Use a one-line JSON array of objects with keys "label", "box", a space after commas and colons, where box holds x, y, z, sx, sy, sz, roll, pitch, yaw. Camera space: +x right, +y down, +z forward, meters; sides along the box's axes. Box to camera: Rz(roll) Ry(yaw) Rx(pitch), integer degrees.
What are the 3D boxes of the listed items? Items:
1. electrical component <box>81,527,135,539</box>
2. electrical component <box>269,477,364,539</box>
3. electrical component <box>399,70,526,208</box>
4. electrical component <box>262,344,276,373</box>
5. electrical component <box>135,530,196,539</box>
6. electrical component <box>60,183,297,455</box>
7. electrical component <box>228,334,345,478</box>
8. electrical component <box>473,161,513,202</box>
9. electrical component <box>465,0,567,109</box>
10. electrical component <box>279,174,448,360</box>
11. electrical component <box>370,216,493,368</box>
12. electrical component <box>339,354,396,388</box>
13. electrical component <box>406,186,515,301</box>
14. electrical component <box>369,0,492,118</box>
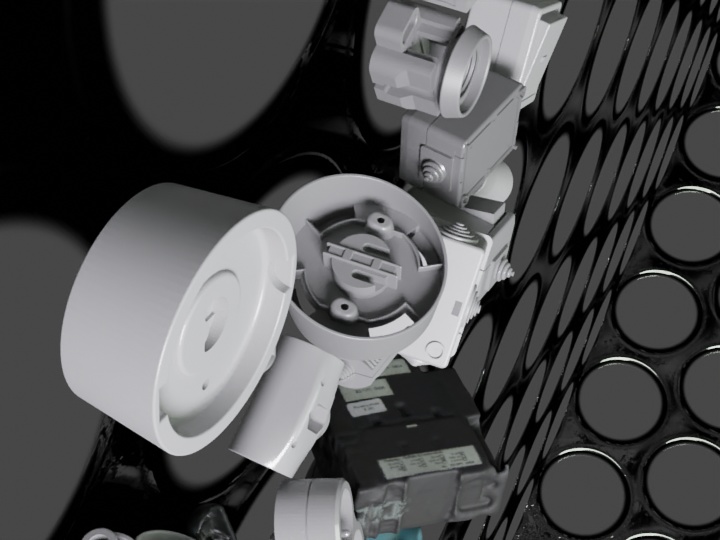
[{"label": "electrical component", "box": [-0.119, 0.146, 0.511, 0.043, 0.043, 0.062, -55, 157, -37]}, {"label": "electrical component", "box": [-0.037, 0.184, 0.679, 0.052, 0.074, 0.138, -83, 166, -46]}, {"label": "electrical component", "box": [0.065, -0.094, 0.756, 0.096, 0.061, 0.061, -47, 153, -33]}, {"label": "electrical component", "box": [-0.065, 0.021, 0.526, 0.048, 0.048, 0.062, -44, 143, -53]}, {"label": "electrical component", "box": [-0.094, 0.191, 0.576, 0.044, 0.079, 0.077, -30, 138, -77]}, {"label": "electrical component", "box": [-0.079, 0.016, 0.449, 0.108, 0.060, 0.108, -55, 158, -36]}, {"label": "electrical component", "box": [-0.041, 0.088, 0.672, 0.077, 0.043, 0.079, -65, 162, -11]}, {"label": "electrical component", "box": [0.098, -0.076, 0.899, 0.065, 0.044, 0.044, 4, 106, -67]}, {"label": "electrical component", "box": [0.110, -0.158, 0.804, 0.062, 0.061, 0.096, -37, 144, -59]}, {"label": "electrical component", "box": [0.000, 0.000, 0.612, 0.099, 0.099, 0.064, -61, 167, -24]}, {"label": "electrical component", "box": [0.032, 0.009, 0.708, 0.048, 0.100, 0.099, -49, 156, -76]}, {"label": "electrical component", "box": [0.002, 0.055, 0.761, 0.081, 0.043, 0.043, -46, 151, -51]}, {"label": "electrical component", "box": [0.069, -0.021, 0.783, 0.062, 0.096, 0.061, -43, 148, -53]}, {"label": "electrical component", "box": [0.045, -0.126, 0.656, 0.058, 0.057, 0.078, -63, 162, -16]}]
